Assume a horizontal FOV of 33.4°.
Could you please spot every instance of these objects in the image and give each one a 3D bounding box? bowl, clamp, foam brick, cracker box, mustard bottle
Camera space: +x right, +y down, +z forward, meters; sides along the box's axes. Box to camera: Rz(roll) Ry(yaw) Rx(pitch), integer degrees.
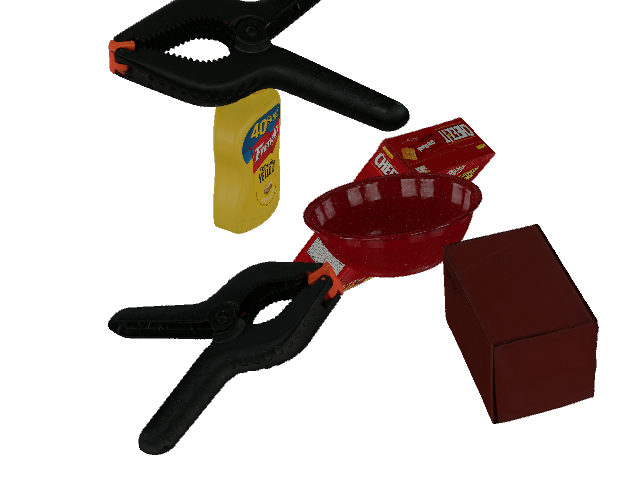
[{"bbox_3d":[0.068,-0.010,0.966,0.162,0.055,0.162,-8,22,3],"label":"bowl"},{"bbox_3d":[-0.063,0.072,0.723,0.171,0.120,0.039,-22,-34,11],"label":"clamp"},{"bbox_3d":[0.094,0.038,0.514,0.051,0.053,0.078,-12,39,-5],"label":"foam brick"},{"bbox_3d":[-0.043,-0.133,0.766,0.209,0.164,0.036,-13,-28,-16],"label":"clamp"},{"bbox_3d":[0.082,-0.038,1.243,0.163,0.072,0.214,-22,-25,-49],"label":"cracker box"},{"bbox_3d":[-0.076,-0.108,1.122,0.058,0.192,0.096,20,39,22],"label":"mustard bottle"}]
